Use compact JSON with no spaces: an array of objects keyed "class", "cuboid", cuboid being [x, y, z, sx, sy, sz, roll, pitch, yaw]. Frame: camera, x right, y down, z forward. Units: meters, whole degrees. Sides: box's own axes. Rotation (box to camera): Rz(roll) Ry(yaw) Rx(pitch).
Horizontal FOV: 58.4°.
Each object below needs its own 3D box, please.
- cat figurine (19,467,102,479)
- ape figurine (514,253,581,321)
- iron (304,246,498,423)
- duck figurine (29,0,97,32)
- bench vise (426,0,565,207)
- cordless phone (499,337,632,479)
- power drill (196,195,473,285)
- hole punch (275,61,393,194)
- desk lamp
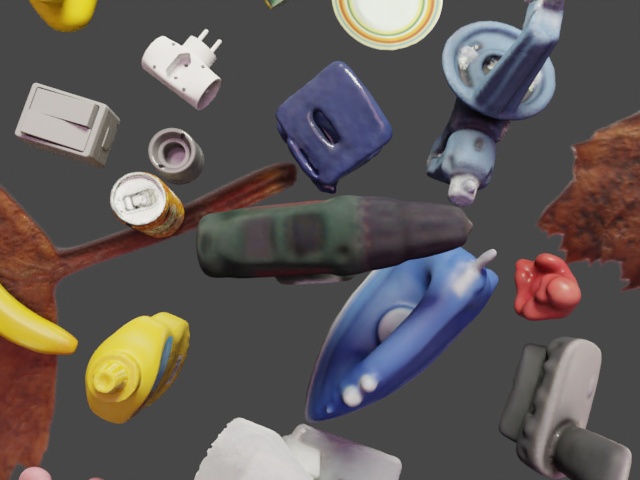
[{"class":"cat figurine","cuboid":[-0.282,0.271,0.548,0.128,0.117,0.067,9,84,-3]},{"class":"ape figurine","cuboid":[0.250,0.056,0.620,0.076,0.092,0.078,44,83,1]},{"class":"iron","cuboid":[0.078,0.099,0.578,0.118,0.141,0.258,42,83,1]},{"class":"duck figurine","cuboid":[-0.289,-0.290,0.616,0.077,0.086,0.104,-11,85,-5]},{"class":"bench vise","cuboid":[0.186,-0.140,0.569,0.121,0.219,0.207,0,85,-4]},{"class":"cordless phone","cuboid":[0.262,0.173,0.563,0.094,0.185,0.148,15,84,-2]},{"class":"power drill","cuboid":[0.005,0.002,0.548,0.229,0.208,0.076,-4,85,-4]},{"class":"hole punch","cuboid":[0.013,-0.119,0.619,0.101,0.091,0.109,-35,88,-6]},{"class":"desk lamp","cuboid":[-0.012,0.238,0.523,0.203,0.213,0.118,19,84,-2]}]
